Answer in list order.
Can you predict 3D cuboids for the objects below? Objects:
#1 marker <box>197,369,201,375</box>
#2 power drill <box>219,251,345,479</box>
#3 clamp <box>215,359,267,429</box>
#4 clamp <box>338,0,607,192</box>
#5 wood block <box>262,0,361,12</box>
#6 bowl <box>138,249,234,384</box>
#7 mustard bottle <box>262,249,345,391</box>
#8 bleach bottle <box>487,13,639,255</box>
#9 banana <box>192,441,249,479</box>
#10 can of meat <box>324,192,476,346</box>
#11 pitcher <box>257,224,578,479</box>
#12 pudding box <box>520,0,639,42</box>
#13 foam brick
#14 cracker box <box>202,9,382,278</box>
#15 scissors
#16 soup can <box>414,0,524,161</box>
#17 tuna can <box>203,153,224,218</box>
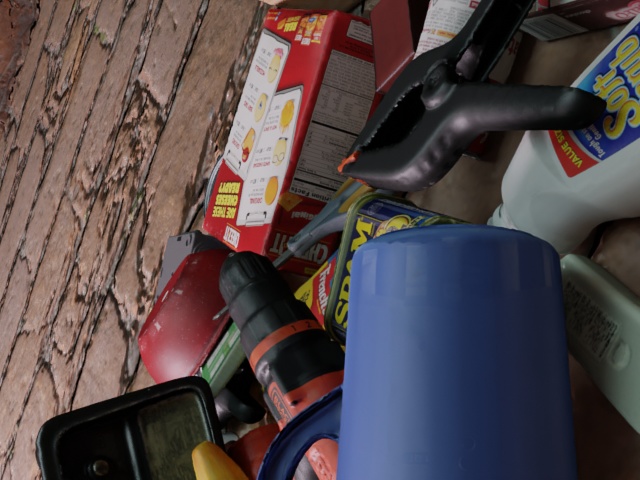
[{"bbox_3d":[-0.107,0.117,1.044,0.121,0.020,0.020,-66,27,17],"label":"marker"},{"bbox_3d":[-0.023,0.121,0.718,0.184,0.057,0.188,59,156,30],"label":"power drill"},{"bbox_3d":[-0.076,0.118,0.962,0.172,0.039,0.120,-30,33,58],"label":"clamp"},{"bbox_3d":[0.083,-0.081,0.613,0.210,0.036,0.164,-42,33,38],"label":"clamp"},{"bbox_3d":[0.027,-0.274,0.906,0.206,0.090,0.091,-25,54,57],"label":"wood block"},{"bbox_3d":[-0.119,0.066,0.971,0.162,0.055,0.162,-56,10,15],"label":"bowl"},{"bbox_3d":[0.023,0.045,0.775,0.192,0.058,0.096,-47,24,43],"label":"mustard bottle"},{"bbox_3d":[0.168,-0.058,0.539,0.251,0.068,0.102,-48,37,48],"label":"bleach bottle"},{"bbox_3d":[-0.048,0.230,0.696,0.037,0.069,0.198,-26,56,31],"label":"banana"},{"bbox_3d":[0.052,0.028,0.655,0.084,0.057,0.102,22,100,62],"label":"can of meat"},{"bbox_3d":[0.057,0.120,0.532,0.145,0.149,0.243,-19,67,56],"label":"pitcher"},{"bbox_3d":[0.164,-0.174,0.636,0.114,0.039,0.090,3,77,62],"label":"pudding box"},{"bbox_3d":[0.073,-0.145,0.787,0.051,0.052,0.078,-44,40,47],"label":"foam brick"},{"bbox_3d":[-0.020,-0.088,0.923,0.164,0.072,0.214,28,103,65],"label":"cracker box"},{"bbox_3d":[-0.005,0.001,0.801,0.202,0.016,0.096,-45,15,1],"label":"scissors"},{"bbox_3d":[0.091,-0.111,0.713,0.069,0.068,0.102,29,102,64],"label":"soup can"},{"bbox_3d":[-0.086,-0.048,1.074,0.086,0.033,0.086,-40,43,50],"label":"tuna can"}]
